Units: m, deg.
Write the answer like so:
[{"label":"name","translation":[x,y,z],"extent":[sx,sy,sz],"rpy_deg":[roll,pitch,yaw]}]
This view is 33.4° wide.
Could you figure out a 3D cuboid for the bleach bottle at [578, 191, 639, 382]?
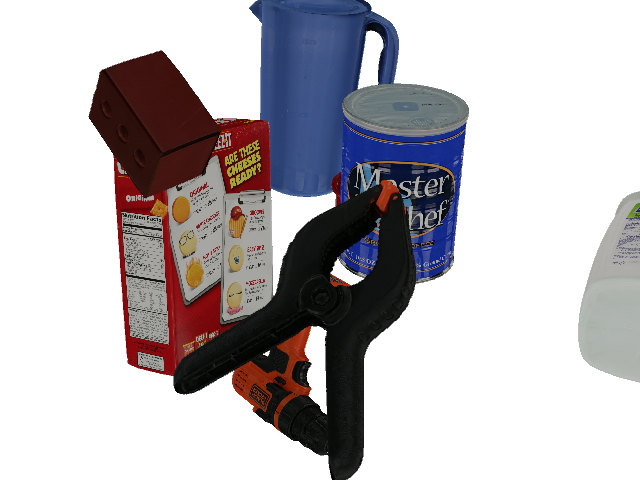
[{"label":"bleach bottle","translation":[0.237,0.013,0.704],"extent":[0.103,0.068,0.250],"rpy_deg":[9,22,20]}]

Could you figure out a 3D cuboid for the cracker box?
[{"label":"cracker box","translation":[-0.117,0.000,1.012],"extent":[0.072,0.214,0.163],"rpy_deg":[7,16,30]}]

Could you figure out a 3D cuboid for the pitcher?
[{"label":"pitcher","translation":[-0.004,-0.180,1.317],"extent":[0.144,0.243,0.149],"rpy_deg":[-9,28,-28]}]

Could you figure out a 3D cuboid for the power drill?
[{"label":"power drill","translation":[-0.016,0.132,1.229],"extent":[0.057,0.188,0.185],"rpy_deg":[15,10,-45]}]

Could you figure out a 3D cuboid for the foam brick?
[{"label":"foam brick","translation":[-0.114,-0.080,0.726],"extent":[0.051,0.078,0.053],"rpy_deg":[-26,-20,-33]}]

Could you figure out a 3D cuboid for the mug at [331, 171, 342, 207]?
[{"label":"mug","translation":[0.068,-0.026,1.133],"extent":[0.117,0.081,0.093],"rpy_deg":[-10,32,-19]}]

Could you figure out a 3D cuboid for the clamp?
[{"label":"clamp","translation":[0.009,0.048,0.605],"extent":[0.120,0.171,0.039],"rpy_deg":[35,-9,18]}]

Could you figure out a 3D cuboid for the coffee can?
[{"label":"coffee can","translation":[0.067,-0.049,0.897],"extent":[0.103,0.140,0.103],"rpy_deg":[1,28,-1]}]
